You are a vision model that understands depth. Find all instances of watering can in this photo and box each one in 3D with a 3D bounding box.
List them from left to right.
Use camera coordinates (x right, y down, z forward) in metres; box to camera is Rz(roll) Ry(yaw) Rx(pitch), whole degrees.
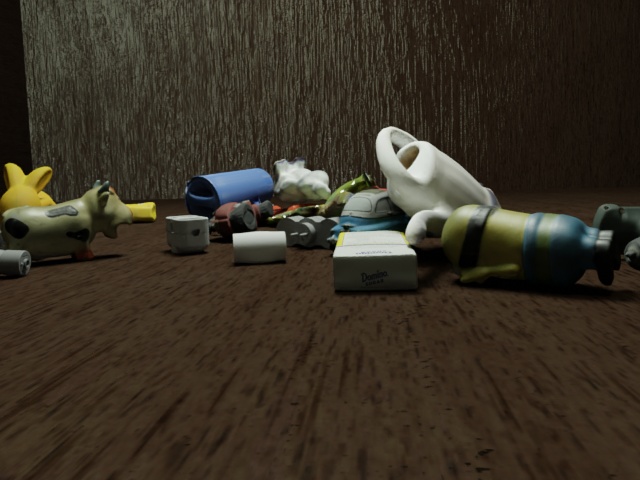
[{"bbox_3d":[0.173,-0.053,0.758,0.222,0.102,0.356,33,29,-20],"label":"watering can"}]

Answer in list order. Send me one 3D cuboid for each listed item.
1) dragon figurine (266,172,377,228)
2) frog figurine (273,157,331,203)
[{"bbox_3d":[0.003,-0.054,1.068,0.241,0.122,0.411,-17,-4,18],"label":"dragon figurine"},{"bbox_3d":[-0.035,-0.126,1.254,0.161,0.121,0.137,39,14,30],"label":"frog figurine"}]
